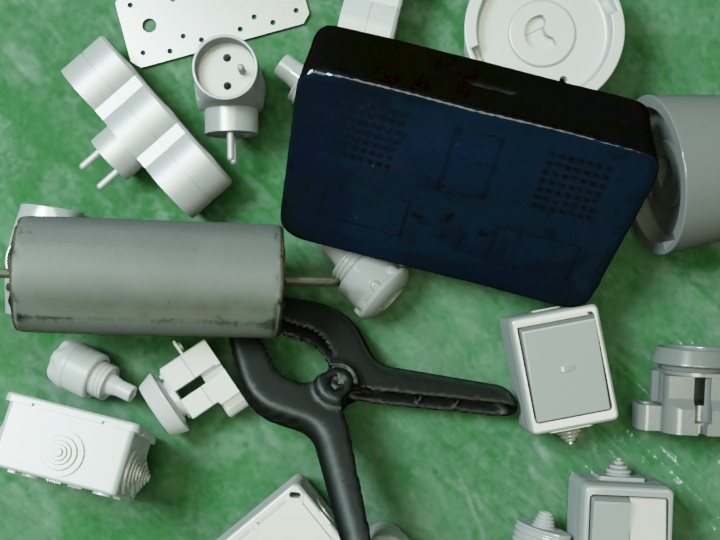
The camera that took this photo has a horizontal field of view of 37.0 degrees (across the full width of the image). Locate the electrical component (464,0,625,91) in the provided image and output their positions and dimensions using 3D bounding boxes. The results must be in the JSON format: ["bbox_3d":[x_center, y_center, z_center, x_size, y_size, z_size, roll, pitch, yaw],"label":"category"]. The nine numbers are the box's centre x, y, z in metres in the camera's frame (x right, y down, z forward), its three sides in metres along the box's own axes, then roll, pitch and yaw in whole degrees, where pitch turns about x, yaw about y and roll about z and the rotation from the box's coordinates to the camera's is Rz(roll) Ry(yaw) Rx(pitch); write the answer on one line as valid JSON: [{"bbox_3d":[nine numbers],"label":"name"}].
[{"bbox_3d":[0.124,-0.160,0.749,0.108,0.060,0.108,0,88,0],"label":"electrical component"}]

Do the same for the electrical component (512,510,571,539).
[{"bbox_3d":[0.121,0.207,0.746,0.043,0.043,0.081,12,88,0],"label":"electrical component"}]

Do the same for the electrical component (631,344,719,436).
[{"bbox_3d":[0.230,0.082,0.744,0.078,0.058,0.057,3,91,0],"label":"electrical component"}]

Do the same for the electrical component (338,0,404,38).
[{"bbox_3d":[-0.002,-0.213,0.755,0.074,0.052,0.138,14,88,0],"label":"electrical component"}]

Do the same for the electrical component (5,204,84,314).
[{"bbox_3d":[-0.202,-0.003,0.751,0.079,0.044,0.077,8,88,0],"label":"electrical component"}]

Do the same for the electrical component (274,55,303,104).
[{"bbox_3d":[-0.031,-0.126,0.756,0.062,0.043,0.043,37,88,2],"label":"electrical component"}]

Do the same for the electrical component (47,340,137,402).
[{"bbox_3d":[-0.184,0.074,0.749,0.061,0.035,0.035,23,88,12],"label":"electrical component"}]

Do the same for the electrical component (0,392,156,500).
[{"bbox_3d":[-0.191,0.121,0.721,0.100,0.099,0.048,14,75,0],"label":"electrical component"}]

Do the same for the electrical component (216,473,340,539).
[{"bbox_3d":[-0.059,0.194,0.736,0.096,0.061,0.061,-39,89,-2],"label":"electrical component"}]

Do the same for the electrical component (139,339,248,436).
[{"bbox_3d":[-0.119,0.082,0.748,0.055,0.048,0.066,-34,89,-9],"label":"electrical component"}]

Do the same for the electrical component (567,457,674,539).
[{"bbox_3d":[0.178,0.178,0.738,0.062,0.061,0.096,3,88,0],"label":"electrical component"}]

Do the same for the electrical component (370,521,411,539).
[{"bbox_3d":[0.002,0.224,0.736,0.095,0.059,0.053,-45,89,-2],"label":"electrical component"}]

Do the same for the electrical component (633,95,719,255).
[{"bbox_3d":[0.226,-0.067,0.726,0.060,0.108,0.108,-7,88,-7],"label":"electrical component"}]

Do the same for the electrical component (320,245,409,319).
[{"bbox_3d":[0.000,0.000,0.753,0.062,0.048,0.048,43,88,11],"label":"electrical component"}]

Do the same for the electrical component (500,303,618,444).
[{"bbox_3d":[0.138,0.074,0.741,0.062,0.061,0.096,-11,88,-1],"label":"electrical component"}]

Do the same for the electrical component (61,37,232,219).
[{"bbox_3d":[-0.161,-0.088,0.747,0.074,0.052,0.138,-42,85,-1],"label":"electrical component"}]

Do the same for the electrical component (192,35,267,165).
[{"bbox_3d":[-0.089,-0.113,0.738,0.044,0.077,0.079,-1,88,-1],"label":"electrical component"}]
